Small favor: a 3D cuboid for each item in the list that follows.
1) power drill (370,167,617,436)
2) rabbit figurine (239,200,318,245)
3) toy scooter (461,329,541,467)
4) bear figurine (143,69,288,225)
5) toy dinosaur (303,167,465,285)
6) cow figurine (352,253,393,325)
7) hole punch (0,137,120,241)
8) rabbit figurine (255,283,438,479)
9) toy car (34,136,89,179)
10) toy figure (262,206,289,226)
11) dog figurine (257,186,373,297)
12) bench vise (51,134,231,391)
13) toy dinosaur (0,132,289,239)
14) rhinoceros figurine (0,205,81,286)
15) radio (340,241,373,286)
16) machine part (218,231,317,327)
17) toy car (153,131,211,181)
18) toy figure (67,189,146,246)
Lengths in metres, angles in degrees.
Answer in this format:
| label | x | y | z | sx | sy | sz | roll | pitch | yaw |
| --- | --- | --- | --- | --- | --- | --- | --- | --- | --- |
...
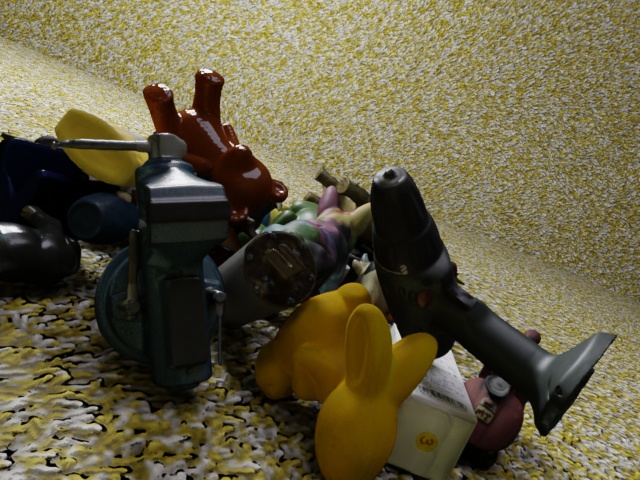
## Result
| label | x | y | z | sx | sy | sz | roll | pitch | yaw |
| --- | --- | --- | --- | --- | --- | --- | --- | --- | --- |
| power drill | 0.130 | 0.060 | 0.459 | 0.208 | 0.086 | 0.231 | 29 | -29 | 30 |
| rabbit figurine | -0.072 | 0.011 | 0.887 | 0.170 | 0.121 | 0.159 | -1 | 20 | -11 |
| toy scooter | 0.208 | 0.168 | 0.612 | 0.075 | 0.135 | 0.184 | 31 | 16 | 25 |
| bear figurine | -0.134 | -0.120 | 0.714 | 0.120 | 0.131 | 0.196 | -29 | 55 | -32 |
| toy dinosaur | 0.100 | -0.037 | 1.023 | 0.198 | 0.105 | 0.472 | 22 | 15 | -26 |
| cow figurine | 0.082 | 0.073 | 0.791 | 0.085 | 0.127 | 0.195 | 25 | -19 | -1 |
| hole punch | -0.308 | -0.042 | 0.613 | 0.092 | 0.115 | 0.142 | 29 | 11 | 24 |
| rabbit figurine | 0.032 | 0.131 | 0.484 | 0.122 | 0.162 | 0.173 | 31 | 27 | -24 |
| toy car | -0.385 | -0.076 | 0.660 | 0.089 | 0.053 | 0.202 | 40 | 39 | 23 |
| toy figure | -0.106 | -0.026 | 0.994 | 0.180 | 0.082 | 0.089 | 22 | 28 | -37 |
| dog figurine | -0.002 | -0.002 | 0.737 | 0.109 | 0.219 | 0.191 | 21 | -32 | 18 |
| bench vise | -0.157 | 0.021 | 0.510 | 0.129 | 0.223 | 0.241 | -18 | 4 | -29 |
| toy dinosaur | -0.255 | -0.054 | 0.774 | 0.405 | 0.131 | 0.192 | 7 | 34 | -17 |
| rhinoceros figurine | -0.317 | 0.016 | 0.487 | 0.112 | 0.073 | 0.190 | 41 | 18 | 25 |
| radio | 0.050 | 0.035 | 1.020 | 0.131 | 0.073 | 0.230 | 16 | 14 | -30 |
| machine part | -0.070 | 0.047 | 0.572 | 0.079 | 0.079 | 0.243 | 18 | -22 | -21 |
| toy car | -0.244 | -0.118 | 0.932 | 0.161 | 0.109 | 0.103 | 36 | -10 | -32 |
| toy figure | -0.222 | -0.028 | 0.613 | 0.057 | 0.064 | 0.154 | 64 | 11 | 0 |
